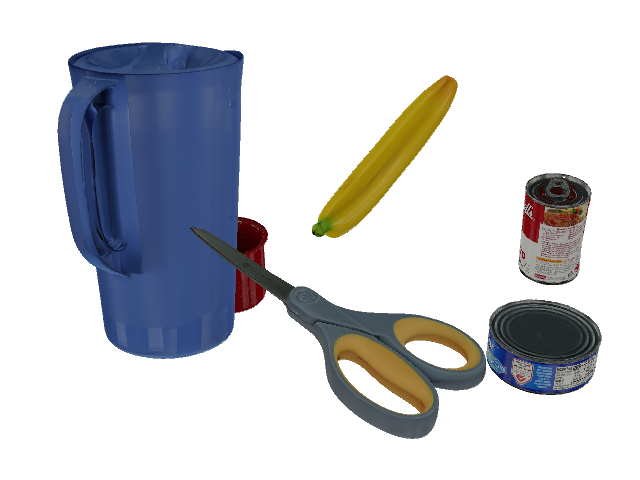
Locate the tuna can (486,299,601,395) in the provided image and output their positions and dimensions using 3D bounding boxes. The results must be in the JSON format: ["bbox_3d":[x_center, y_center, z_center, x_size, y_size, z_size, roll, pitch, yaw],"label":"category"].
[{"bbox_3d":[0.173,0.083,0.832,0.086,0.034,0.086,1,29,-1],"label":"tuna can"}]

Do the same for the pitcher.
[{"bbox_3d":[-0.131,-0.030,0.846,0.149,0.243,0.145,-6,21,-17],"label":"pitcher"}]

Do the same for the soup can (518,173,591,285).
[{"bbox_3d":[0.250,-0.012,1.145,0.068,0.102,0.068,-1,34,0],"label":"soup can"}]

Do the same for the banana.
[{"bbox_3d":[0.059,-0.068,0.982,0.037,0.197,0.070,41,-12,-6],"label":"banana"}]

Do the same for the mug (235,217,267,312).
[{"bbox_3d":[-0.111,0.036,1.221,0.093,0.081,0.117,14,35,25],"label":"mug"}]

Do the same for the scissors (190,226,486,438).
[{"bbox_3d":[0.012,0.036,0.590,0.096,0.016,0.202,-11,37,-29],"label":"scissors"}]
